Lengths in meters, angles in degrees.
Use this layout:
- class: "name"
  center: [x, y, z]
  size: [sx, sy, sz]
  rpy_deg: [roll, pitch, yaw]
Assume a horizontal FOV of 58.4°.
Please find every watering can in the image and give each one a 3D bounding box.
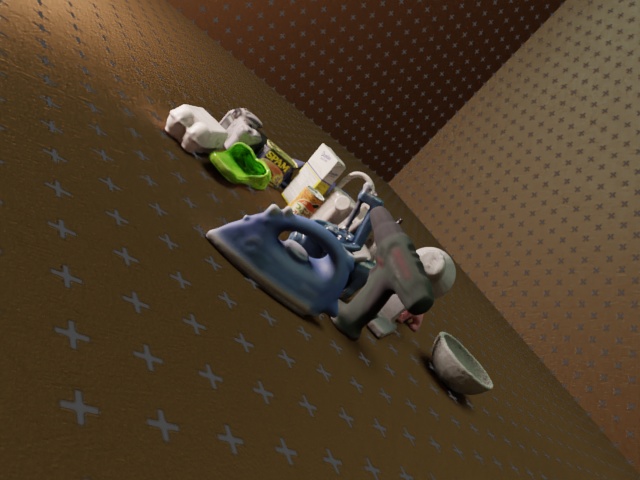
- class: "watering can"
  center: [0.061, -0.089, 1.478]
  size: [0.101, 0.194, 0.172]
  rpy_deg: [39, 14, -20]

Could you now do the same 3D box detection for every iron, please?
- class: "iron"
  center: [-0.046, 0.017, 0.963]
  size: [0.259, 0.141, 0.118]
  rpy_deg: [37, 15, -26]

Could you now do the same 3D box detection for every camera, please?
- class: "camera"
  center: [-0.184, -0.270, 1.505]
  size: [0.137, 0.100, 0.143]
  rpy_deg: [32, 18, -41]

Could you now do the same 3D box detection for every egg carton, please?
- class: "egg carton"
  center: [-0.264, -0.236, 1.238]
  size: [0.107, 0.069, 0.150]
  rpy_deg: [44, 13, 1]

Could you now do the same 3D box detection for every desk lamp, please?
- class: "desk lamp"
  center: [0.198, 0.104, 1.256]
  size: [0.118, 0.213, 0.204]
  rpy_deg: [47, 14, 14]

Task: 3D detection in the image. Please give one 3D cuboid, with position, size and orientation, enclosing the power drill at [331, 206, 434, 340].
- class: "power drill"
  center: [0.102, 0.073, 1.077]
  size: [0.076, 0.208, 0.229]
  rpy_deg: [27, 22, -51]

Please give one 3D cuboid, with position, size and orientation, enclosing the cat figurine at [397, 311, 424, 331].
- class: "cat figurine"
  center: [0.234, 0.153, 1.420]
  size: [0.128, 0.117, 0.067]
  rpy_deg: [31, 18, -43]

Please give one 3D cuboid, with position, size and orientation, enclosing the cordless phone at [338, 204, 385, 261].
- class: "cordless phone"
  center: [0.088, -0.011, 1.340]
  size: [0.094, 0.185, 0.147]
  rpy_deg: [33, 17, -38]

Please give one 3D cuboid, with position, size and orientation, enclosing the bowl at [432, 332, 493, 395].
- class: "bowl"
  center: [0.309, 0.294, 1.305]
  size: [0.168, 0.074, 0.167]
  rpy_deg: [41, 14, -12]

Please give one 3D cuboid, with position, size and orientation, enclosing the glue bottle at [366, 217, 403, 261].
- class: "glue bottle"
  center: [0.158, 0.004, 1.523]
  size: [0.037, 0.173, 0.078]
  rpy_deg: [39, 14, -20]

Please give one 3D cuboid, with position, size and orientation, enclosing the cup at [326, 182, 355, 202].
- class: "cup"
  center: [0.035, -0.112, 1.681]
  size: [0.092, 0.095, 0.117]
  rpy_deg: [26, 23, -53]

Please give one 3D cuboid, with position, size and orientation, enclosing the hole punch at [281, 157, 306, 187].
- class: "hole punch"
  center: [-0.093, -0.208, 1.606]
  size: [0.101, 0.091, 0.109]
  rpy_deg: [45, 13, 4]

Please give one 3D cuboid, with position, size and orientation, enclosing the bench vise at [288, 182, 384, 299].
- class: "bench vise"
  center: [0.070, -0.003, 1.189]
  size: [0.208, 0.219, 0.121]
  rpy_deg: [37, 15, -28]

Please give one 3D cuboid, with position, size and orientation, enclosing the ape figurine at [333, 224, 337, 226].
- class: "ape figurine"
  center: [0.012, 0.005, 1.271]
  size: [0.076, 0.092, 0.077]
  rpy_deg: [24, 24, -55]
